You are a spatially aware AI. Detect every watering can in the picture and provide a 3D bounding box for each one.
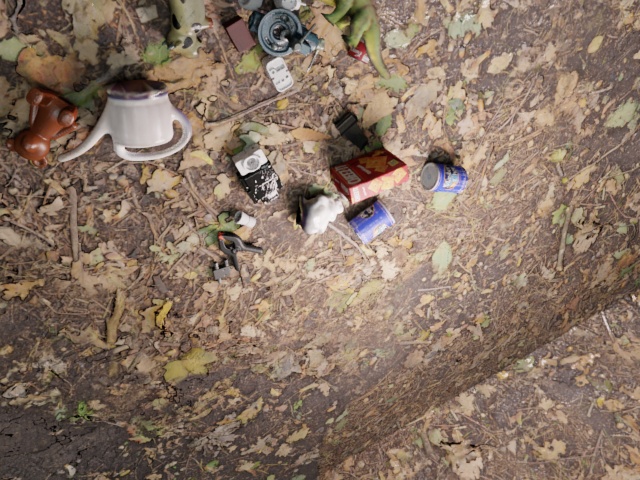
[{"bbox_3d":[-0.513,-0.306,1.349,0.349,0.106,0.219,-10,124,-21],"label":"watering can"}]

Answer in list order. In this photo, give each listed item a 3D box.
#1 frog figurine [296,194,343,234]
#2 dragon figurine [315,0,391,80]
[{"bbox_3d":[0.005,-0.088,1.748,0.159,0.124,0.136,0,102,-13],"label":"frog figurine"},{"bbox_3d":[0.133,-0.650,1.388,0.240,0.125,0.405,-42,121,19],"label":"dragon figurine"}]
